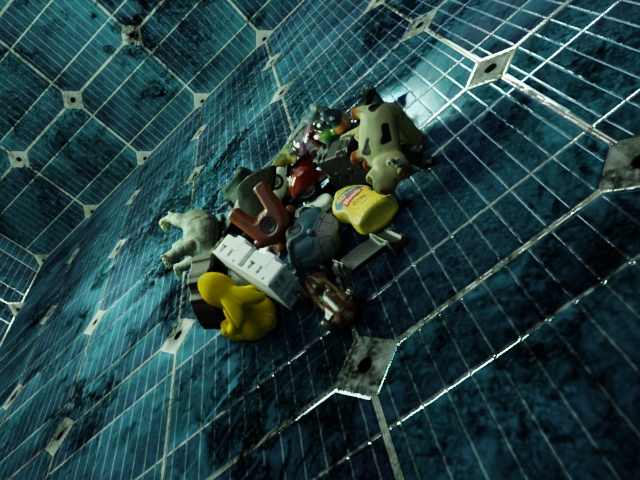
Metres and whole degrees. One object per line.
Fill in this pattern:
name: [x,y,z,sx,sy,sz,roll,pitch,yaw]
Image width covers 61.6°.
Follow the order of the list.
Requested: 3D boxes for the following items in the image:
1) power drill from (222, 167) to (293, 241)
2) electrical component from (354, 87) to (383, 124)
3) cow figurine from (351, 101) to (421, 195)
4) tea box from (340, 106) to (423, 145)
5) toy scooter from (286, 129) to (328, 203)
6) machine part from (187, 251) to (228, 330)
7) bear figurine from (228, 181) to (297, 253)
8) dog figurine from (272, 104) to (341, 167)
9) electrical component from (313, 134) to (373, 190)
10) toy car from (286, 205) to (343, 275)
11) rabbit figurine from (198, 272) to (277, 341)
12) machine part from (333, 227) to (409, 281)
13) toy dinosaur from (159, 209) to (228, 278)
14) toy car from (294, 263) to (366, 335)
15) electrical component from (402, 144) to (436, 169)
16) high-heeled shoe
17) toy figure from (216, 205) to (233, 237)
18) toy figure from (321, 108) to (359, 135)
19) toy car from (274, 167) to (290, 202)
power drill: [-0.172,-0.116,1.472,0.232,0.086,0.207,-49,54,8]
electrical component: [0.121,-0.319,1.356,0.048,0.074,0.119,-17,38,45]
cow figurine: [0.127,-0.180,1.055,0.127,0.085,0.195,-13,70,41]
tea box: [0.130,-0.212,1.191,0.170,0.098,0.068,-23,37,40]
toy scooter: [-0.016,-0.186,1.298,0.184,0.135,0.075,-37,10,4]
machine part: [-0.249,0.117,1.231,0.056,0.179,0.179,-11,37,7]
bear figurine: [-0.100,-0.042,1.202,0.120,0.132,0.196,-45,-7,8]
dog figurine: [-0.032,-0.247,1.452,0.219,0.108,0.192,-53,32,0]
electrical component: [0.069,-0.158,1.168,0.115,0.134,0.058,-12,46,49]
toy car: [-0.002,-0.003,1.130,0.103,0.109,0.162,-1,37,22]
rabbit figurine: [-0.179,0.135,1.111,0.122,0.173,0.162,-51,24,-14]
machine part: [0.093,0.023,0.995,0.139,0.039,0.084,-32,32,-9]
toy dinosaur: [-0.322,-0.010,1.442,0.192,0.131,0.405,-22,43,-3]
toy car: [0.011,0.104,1.017,0.089,0.053,0.202,-52,30,0]
electrical component: [0.189,-0.171,1.093,0.094,0.063,0.021,8,61,58]
high-heeled shoe: [-0.155,-0.097,1.302,0.248,0.086,0.145,-46,1,26]
toy figure: [-0.296,-0.012,1.545,0.180,0.082,0.089,-48,29,-4]
toy figure: [0.064,-0.264,1.284,0.064,0.154,0.058,-15,45,46]
toy car: [-0.112,-0.083,1.342,0.073,0.056,0.201,104,176,-84]
